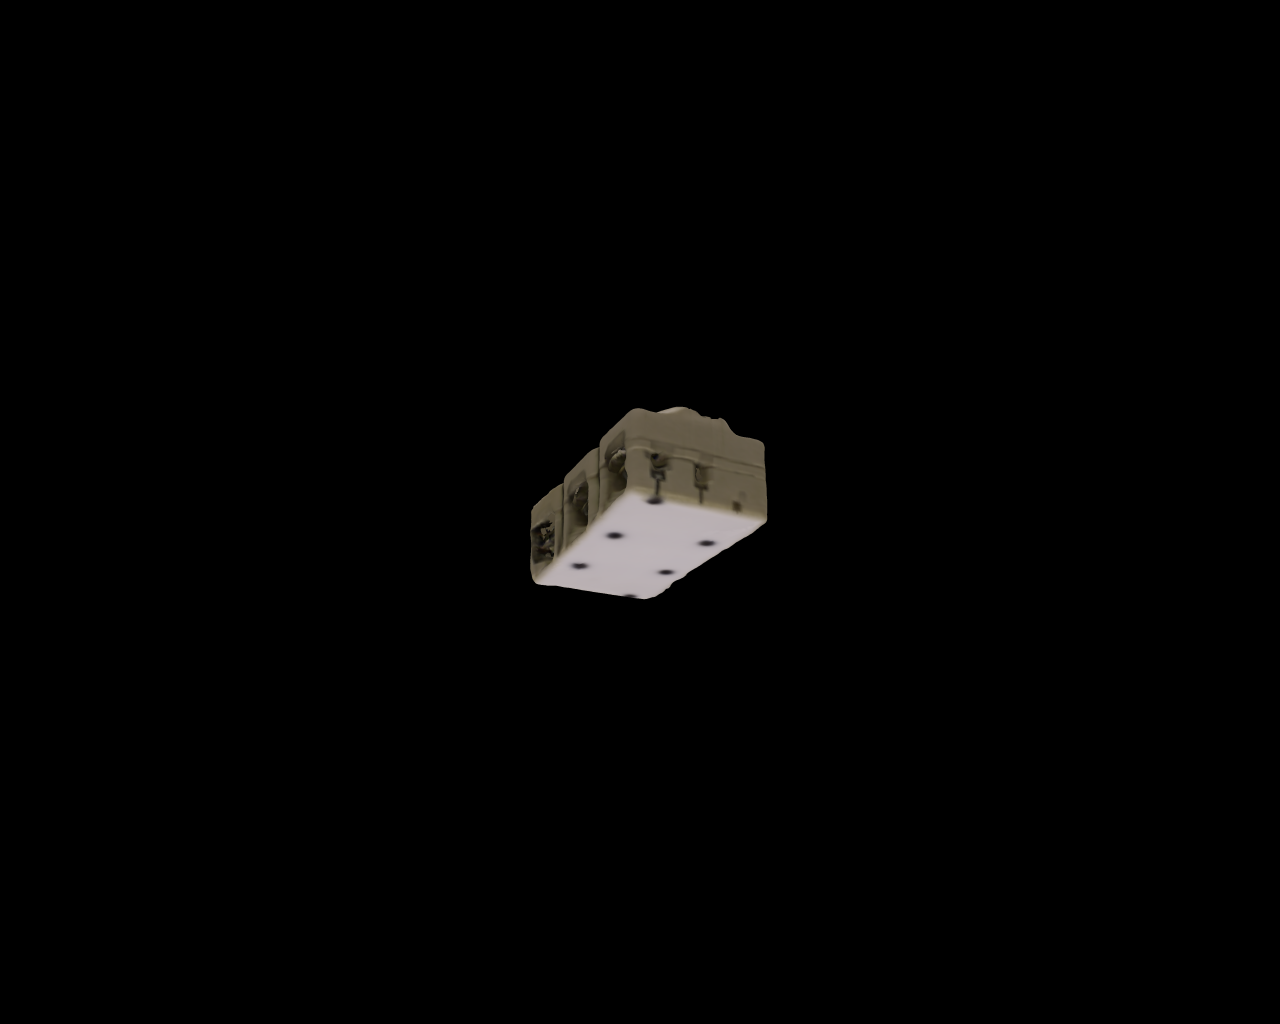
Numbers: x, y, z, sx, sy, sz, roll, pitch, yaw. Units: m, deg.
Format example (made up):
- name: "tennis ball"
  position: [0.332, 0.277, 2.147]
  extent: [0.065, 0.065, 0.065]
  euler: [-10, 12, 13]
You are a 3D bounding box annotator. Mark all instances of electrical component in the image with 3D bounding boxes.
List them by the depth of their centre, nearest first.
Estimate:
- name: "electrical component"
  position: [0.001, -0.003, 0.650]
  extent: [0.089, 0.062, 0.150]
  euler: [12, -27, -25]
